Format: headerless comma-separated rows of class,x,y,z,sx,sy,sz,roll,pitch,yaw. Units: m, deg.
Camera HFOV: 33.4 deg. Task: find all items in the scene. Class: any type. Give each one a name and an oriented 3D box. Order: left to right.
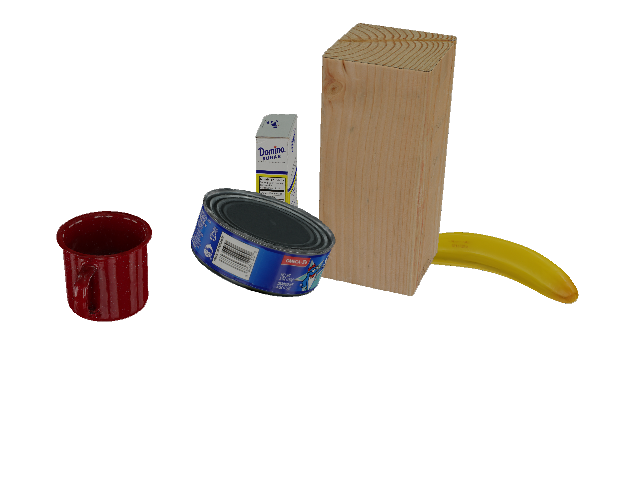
mug,-0.216,0.034,1.060,0.093,0.081,0.117,6,30,6
tuna can,-0.036,0.001,0.664,0.086,0.034,0.086,18,19,-7
sugar box,-0.052,-0.053,1.259,0.048,0.176,0.093,0,23,5
wood block,0.055,-0.068,0.912,0.091,0.206,0.090,12,32,18
banana,0.176,0.025,1.109,0.198,0.037,0.069,10,48,26
